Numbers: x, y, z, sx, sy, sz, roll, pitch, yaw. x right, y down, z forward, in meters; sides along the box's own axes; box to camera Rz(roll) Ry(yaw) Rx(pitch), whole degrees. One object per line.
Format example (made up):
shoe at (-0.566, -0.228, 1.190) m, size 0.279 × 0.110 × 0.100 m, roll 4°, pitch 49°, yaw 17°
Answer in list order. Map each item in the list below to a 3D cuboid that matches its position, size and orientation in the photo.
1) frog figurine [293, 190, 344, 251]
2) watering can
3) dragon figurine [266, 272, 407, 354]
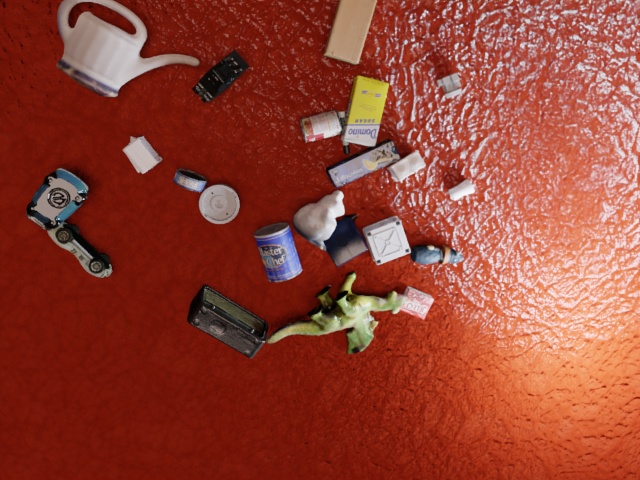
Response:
frog figurine at (0.004, -0.071, 1.420) m, size 0.122 × 0.158 × 0.139 m, roll 28°, pitch 9°, yaw -26°
watering can at (-0.500, -0.458, 1.289) m, size 0.346 × 0.223 × 0.105 m, roll 29°, pitch 10°, yaw -12°
dragon figurine at (0.068, 0.253, 1.525) m, size 0.409 × 0.239 × 0.124 m, roll -34°, pitch 23°, yaw 4°
